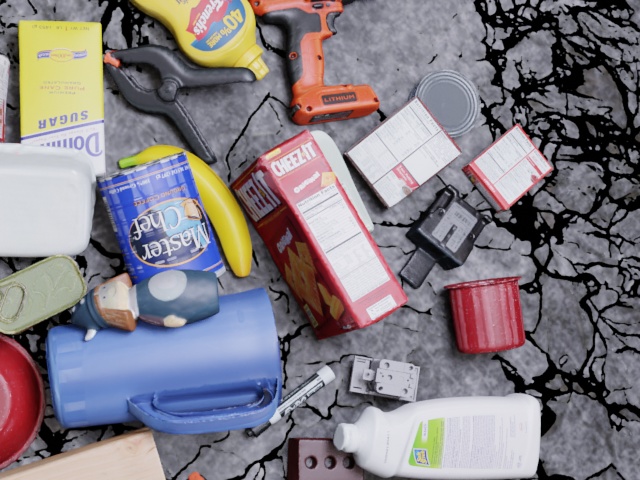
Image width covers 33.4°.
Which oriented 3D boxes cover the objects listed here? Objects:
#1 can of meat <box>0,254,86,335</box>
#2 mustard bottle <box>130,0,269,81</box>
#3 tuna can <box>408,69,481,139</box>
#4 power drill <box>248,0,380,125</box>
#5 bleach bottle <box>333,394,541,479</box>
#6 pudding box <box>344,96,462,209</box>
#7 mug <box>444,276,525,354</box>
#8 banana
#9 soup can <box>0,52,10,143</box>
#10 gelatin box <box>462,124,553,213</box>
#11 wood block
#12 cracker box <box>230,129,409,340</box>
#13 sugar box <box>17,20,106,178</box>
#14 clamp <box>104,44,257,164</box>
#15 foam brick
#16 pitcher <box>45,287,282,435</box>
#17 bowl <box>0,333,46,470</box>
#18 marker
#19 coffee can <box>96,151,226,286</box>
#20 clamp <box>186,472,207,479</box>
[{"bbox_3d":[-0.304,0.061,1.140,0.102,0.084,0.057,-27,90,-17],"label":"can of meat"},{"bbox_3d":[-0.133,-0.259,1.242,0.191,0.058,0.096,45,81,-5],"label":"mustard bottle"},{"bbox_3d":[0.152,-0.165,1.314,0.086,0.034,0.086,2,82,-14],"label":"tuna can"},{"bbox_3d":[0.015,-0.239,1.279,0.184,0.057,0.187,-11,82,-12],"label":"power drill"},{"bbox_3d":[0.132,0.220,1.210,0.250,0.068,0.102,8,81,-27],"label":"bleach bottle"},{"bbox_3d":[0.098,-0.104,1.272,0.113,0.039,0.090,-38,92,4],"label":"pudding box"},{"bbox_3d":[0.205,0.088,1.271,0.117,0.093,0.081,-7,89,-51],"label":"mug"},{"bbox_3d":[-0.137,-0.046,1.226,0.198,0.037,0.070,44,103,-2],"label":"banana"},{"bbox_3d":[-0.374,-0.152,1.161,0.068,0.069,0.102,3,81,-14],"label":"soup can"},{"bbox_3d":[0.233,-0.089,1.326,0.089,0.030,0.073,-40,92,-16],"label":"gelatin box"},{"bbox_3d":[-0.268,0.271,1.117,0.205,0.090,0.091,-16,87,-16],"label":"wood block"},{"bbox_3d":[-0.008,0.001,1.183,0.072,0.164,0.214,-31,91,-18],"label":"cracker box"},{"bbox_3d":[-0.289,-0.154,1.195,0.093,0.048,0.176,-2,82,-14],"label":"sugar box"},{"bbox_3d":[-0.169,-0.163,1.224,0.171,0.039,0.120,19,98,0],"label":"clamp"},{"bbox_3d":[0.006,0.251,1.209,0.078,0.051,0.053,3,82,-14],"label":"foam brick"},{"bbox_3d":[-0.163,0.137,1.138,0.242,0.149,0.145,-8,84,-12],"label":"pitcher"},{"bbox_3d":[-0.371,0.171,1.123,0.162,0.055,0.162,2,82,-14],"label":"bowl"},{"bbox_3d":[-0.035,0.187,1.225,0.121,0.020,0.020,-36,92,-16],"label":"marker"},{"bbox_3d":[-0.173,-0.015,1.163,0.102,0.103,0.140,-20,98,-16],"label":"coffee can"},{"bbox_3d":[-0.107,0.352,1.155,0.164,0.036,0.210,-5,100,-18],"label":"clamp"}]
